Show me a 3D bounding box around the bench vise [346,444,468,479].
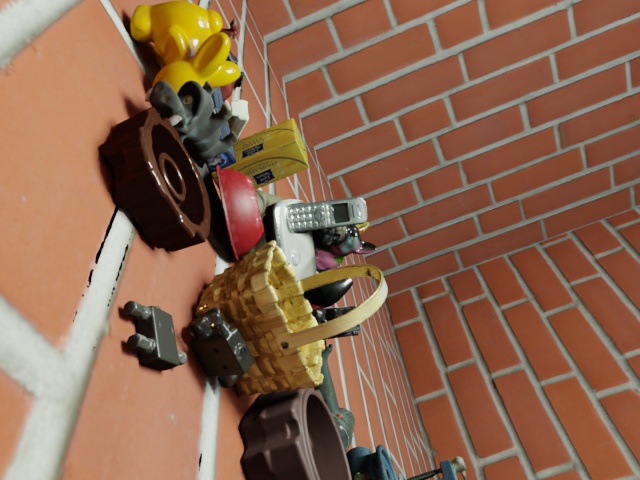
[{"bbox_3d":[0.131,0.426,0.884,0.224,0.241,0.128,-96,162,-65],"label":"bench vise"}]

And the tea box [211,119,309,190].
[{"bbox_3d":[-0.112,-0.151,1.002,0.098,0.170,0.068,-102,169,-55],"label":"tea box"}]

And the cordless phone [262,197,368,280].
[{"bbox_3d":[-0.002,-0.002,0.931,0.089,0.184,0.146,164,-83,-76],"label":"cordless phone"}]

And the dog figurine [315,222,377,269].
[{"bbox_3d":[0.029,0.035,1.276,0.191,0.219,0.108,56,18,-53],"label":"dog figurine"}]

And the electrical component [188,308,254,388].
[{"bbox_3d":[-0.119,0.127,0.647,0.102,0.078,0.045,61,35,-13],"label":"electrical component"}]

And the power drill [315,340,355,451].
[{"bbox_3d":[0.010,0.293,0.996,0.232,0.086,0.207,48,18,-71],"label":"power drill"}]

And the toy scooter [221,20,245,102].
[{"bbox_3d":[-0.203,-0.356,1.048,0.075,0.135,0.183,-103,170,-50],"label":"toy scooter"}]

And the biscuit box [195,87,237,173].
[{"bbox_3d":[-0.202,-0.216,0.961,0.062,0.059,0.203,58,13,-57],"label":"biscuit box"}]

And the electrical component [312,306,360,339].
[{"bbox_3d":[0.005,0.154,0.986,0.115,0.134,0.058,0,81,-46],"label":"electrical component"}]

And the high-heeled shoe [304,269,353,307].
[{"bbox_3d":[-0.021,0.069,1.068,0.249,0.145,0.086,-112,176,-68],"label":"high-heeled shoe"}]

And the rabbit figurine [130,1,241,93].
[{"bbox_3d":[-0.210,-0.277,0.848,0.121,0.162,0.173,79,13,-64],"label":"rabbit figurine"}]

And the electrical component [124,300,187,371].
[{"bbox_3d":[-0.167,0.098,0.550,0.094,0.021,0.063,53,17,-60],"label":"electrical component"}]

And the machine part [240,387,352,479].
[{"bbox_3d":[-0.023,0.306,0.738,0.201,0.087,0.201,-20,87,-81],"label":"machine part"}]

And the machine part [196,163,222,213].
[{"bbox_3d":[-0.186,-0.083,0.823,0.139,0.039,0.084,34,41,-78],"label":"machine part"}]

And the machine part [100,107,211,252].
[{"bbox_3d":[-0.196,-0.072,0.668,0.179,0.056,0.179,-22,91,-83],"label":"machine part"}]

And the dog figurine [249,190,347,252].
[{"bbox_3d":[-0.058,-0.051,1.026,0.121,0.191,0.172,-44,111,-81],"label":"dog figurine"}]

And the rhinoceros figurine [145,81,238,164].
[{"bbox_3d":[-0.191,-0.177,0.795,0.073,0.112,0.190,56,-4,14],"label":"rhinoceros figurine"}]
